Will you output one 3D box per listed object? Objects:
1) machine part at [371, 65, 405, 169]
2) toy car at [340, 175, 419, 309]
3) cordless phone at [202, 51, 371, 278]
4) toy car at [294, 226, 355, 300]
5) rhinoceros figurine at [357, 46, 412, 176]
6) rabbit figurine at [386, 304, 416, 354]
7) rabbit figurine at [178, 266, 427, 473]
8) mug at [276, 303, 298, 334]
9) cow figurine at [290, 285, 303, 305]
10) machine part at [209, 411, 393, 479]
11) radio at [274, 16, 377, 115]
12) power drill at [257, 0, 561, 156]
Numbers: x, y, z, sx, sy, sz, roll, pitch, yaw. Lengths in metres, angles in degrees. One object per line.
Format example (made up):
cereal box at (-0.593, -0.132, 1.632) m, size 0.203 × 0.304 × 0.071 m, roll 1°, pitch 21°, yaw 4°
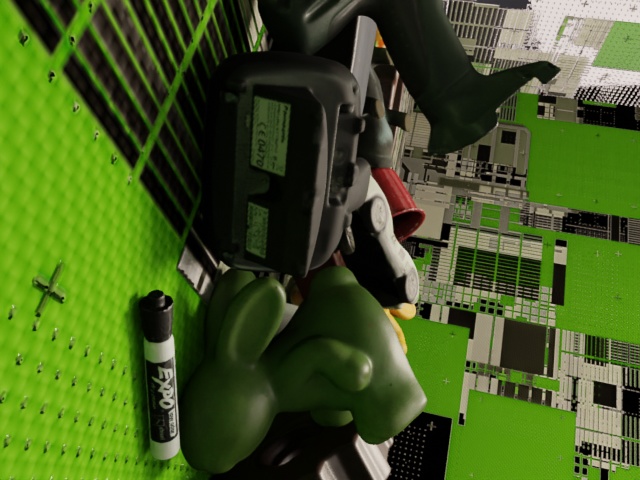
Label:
machine part at (0.074, -0.189, 0.822) m, size 0.201 × 0.087 × 0.200 m, roll -57°, pitch 155°, yaw -62°
toy car at (0.053, 0.008, 0.593) m, size 0.201 × 0.074 × 0.056 m, roll 60°, pitch 38°, yaw -38°
cordless phone at (0.002, -0.061, 0.396) m, size 0.184 × 0.089 × 0.146 m, roll -29°, pitch 132°, yaw -55°
toy car at (0.007, 0.048, 0.566) m, size 0.053 × 0.089 × 0.201 m, roll -84°, pitch 158°, yaw -50°
rhinoceros figurine at (0.040, -0.136, 0.618) m, size 0.073 × 0.112 × 0.190 m, roll -5°, pitch 87°, yaw -52°
rabbit figurine at (0.085, 0.120, 0.807) m, size 0.162 × 0.122 × 0.173 m, roll -17°, pitch 106°, yaw -54°
rabbit figurine at (-0.027, 0.098, 0.398) m, size 0.121 × 0.170 × 0.159 m, roll 4°, pitch -67°, yaw 61°
mug at (-0.022, 0.117, 0.531) m, size 0.081 × 0.107 × 0.109 m, roll -58°, pitch 155°, yaw -61°
cow figurine at (0.000, -0.001, 0.646) m, size 0.098 × 0.068 × 0.167 m, roll 78°, pitch 21°, yaw -53°
machine part at (-0.018, 0.203, 0.493) m, size 0.056 × 0.179 × 0.179 m, roll 63°, pitch 16°, yaw -5°
radio at (0.008, -0.178, 0.500) m, size 0.131 × 0.073 × 0.229 m, roll -49°, pitch 150°, yaw -73°
power drill at (0.086, -0.183, 0.392) m, size 0.232 × 0.207 × 0.086 m, roll -42°, pitch -159°, yaw -7°
